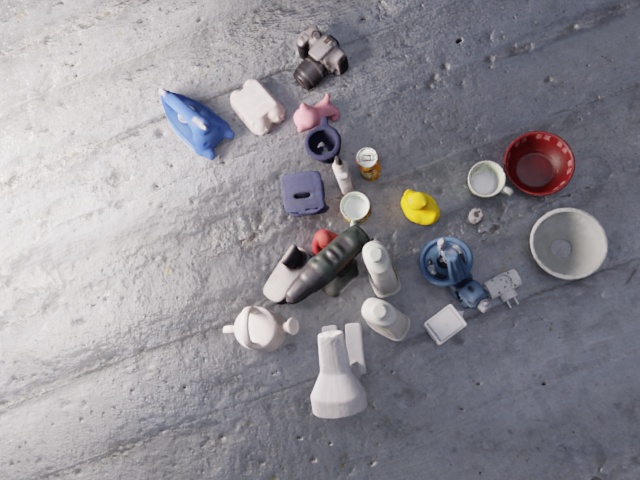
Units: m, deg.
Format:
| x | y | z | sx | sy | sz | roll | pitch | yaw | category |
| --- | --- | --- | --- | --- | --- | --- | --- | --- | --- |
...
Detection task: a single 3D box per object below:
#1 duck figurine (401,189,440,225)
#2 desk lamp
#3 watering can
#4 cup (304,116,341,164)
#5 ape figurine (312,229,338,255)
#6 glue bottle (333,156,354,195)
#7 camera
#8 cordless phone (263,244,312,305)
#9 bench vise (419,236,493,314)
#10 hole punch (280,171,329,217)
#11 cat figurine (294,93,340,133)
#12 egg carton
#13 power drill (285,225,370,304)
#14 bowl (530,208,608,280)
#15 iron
| x | y | z | sx | sy | sz | roll | pitch | yaw | category |
| --- | --- | --- | --- | --- | --- | --- | --- | --- | --- |
| 0.243 | -0.085 | 1.381 | 0.104 | 0.086 | 0.077 | 39 | 86 | 15 | duck figurine |
| 0.040 | 0.282 | 1.264 | 0.118 | 0.214 | 0.203 | -8 | 77 | 7 | desk lamp |
| -0.138 | 0.202 | 1.319 | 0.173 | 0.194 | 0.101 | -25 | 75 | 3 | watering can |
| 0.013 | -0.244 | 1.446 | 0.091 | 0.095 | 0.118 | 1 | 78 | 9 | cup |
| 0.013 | 0.005 | 1.393 | 0.077 | 0.092 | 0.076 | -13 | 76 | 6 | ape figurine |
| 0.053 | -0.167 | 1.383 | 0.037 | 0.173 | 0.078 | -18 | 75 | 5 | glue bottle |
| -0.017 | -0.474 | 1.499 | 0.143 | 0.101 | 0.137 | 43 | 87 | 15 | camera |
| -0.083 | 0.075 | 1.344 | 0.094 | 0.185 | 0.148 | 30 | 84 | 14 | cordless phone |
| 0.311 | 0.063 | 1.268 | 0.207 | 0.220 | 0.121 | 32 | 84 | 14 | bench vise |
| -0.038 | -0.114 | 1.427 | 0.108 | 0.091 | 0.101 | -8 | 77 | 7 | hole punch |
| -0.017 | -0.321 | 1.456 | 0.128 | 0.118 | 0.067 | -43 | 75 | -2 | cat figurine |
| -0.166 | -0.352 | 1.511 | 0.107 | 0.069 | 0.150 | -41 | 75 | -2 | egg carton |
| 0.024 | 0.071 | 1.316 | 0.075 | 0.208 | 0.230 | 42 | 87 | 15 | power drill |
| 0.564 | 0.014 | 1.316 | 0.167 | 0.075 | 0.167 | -2 | 77 | 8 | bowl |
| -0.352 | -0.331 | 1.497 | 0.258 | 0.141 | 0.119 | 40 | 86 | 15 | iron |
